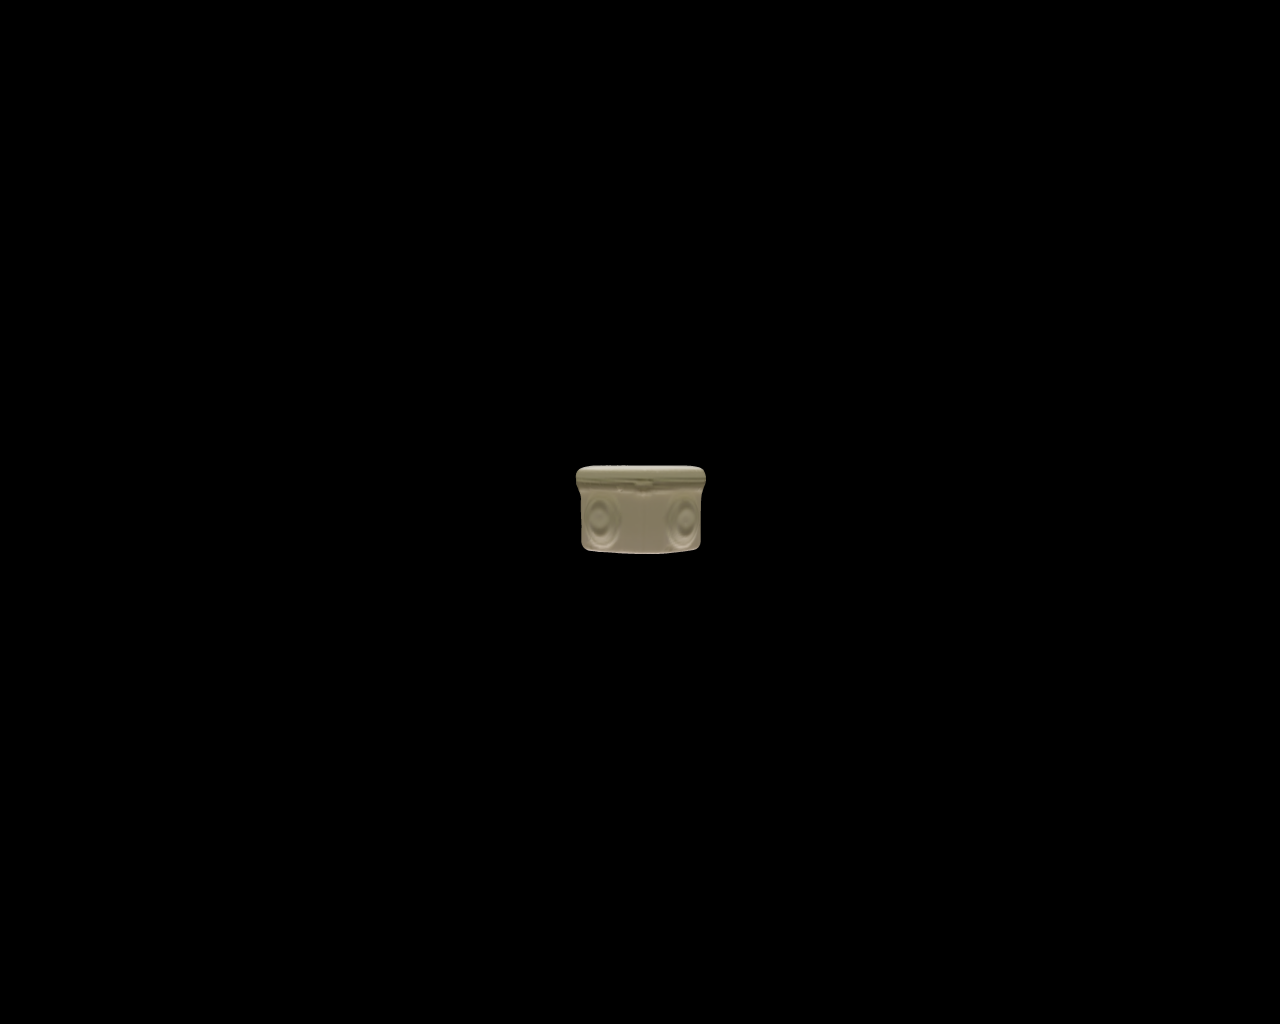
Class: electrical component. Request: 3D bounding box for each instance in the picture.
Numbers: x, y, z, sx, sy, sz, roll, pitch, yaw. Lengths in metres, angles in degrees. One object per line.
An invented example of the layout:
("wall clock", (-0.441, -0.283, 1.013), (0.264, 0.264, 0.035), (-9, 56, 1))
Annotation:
("electrical component", (0.001, -0.003, 0.650), (0.080, 0.051, 0.080), (0, 2, 0))
